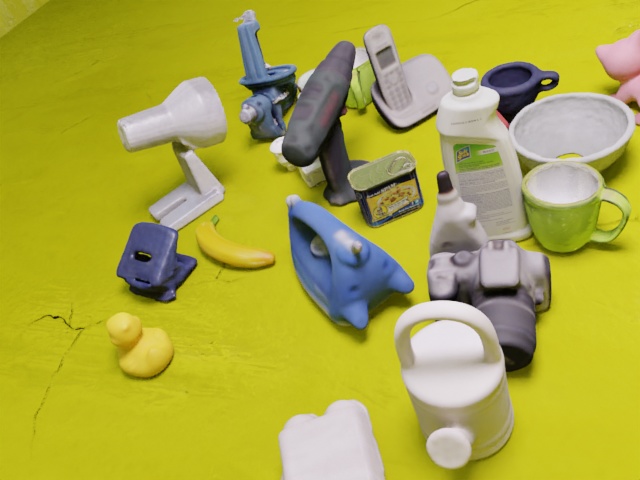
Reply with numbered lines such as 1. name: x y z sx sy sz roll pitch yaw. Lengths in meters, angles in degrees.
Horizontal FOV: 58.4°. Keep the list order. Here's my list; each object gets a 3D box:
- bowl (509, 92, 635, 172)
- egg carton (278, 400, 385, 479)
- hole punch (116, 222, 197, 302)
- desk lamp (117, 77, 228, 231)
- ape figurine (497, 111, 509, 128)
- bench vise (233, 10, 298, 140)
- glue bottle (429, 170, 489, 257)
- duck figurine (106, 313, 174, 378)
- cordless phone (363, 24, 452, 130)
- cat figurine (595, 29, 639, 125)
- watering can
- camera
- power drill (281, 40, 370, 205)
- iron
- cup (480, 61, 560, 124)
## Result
1. bowl: 0.361 -0.138 0.828 0.167 0.075 0.167 -13 42 12
2. egg carton: 0.014 0.241 0.589 0.107 0.070 0.150 -21 41 3
3. hole punch: -0.270 0.034 0.921 0.108 0.091 0.101 9 50 32
4. desk lamp: -0.247 -0.156 1.017 0.203 0.214 0.117 -38 43 -17
5. ape figurine: 0.260 -0.186 0.911 0.077 0.092 0.076 4 48 28
6. bench vise: -0.110 -0.323 1.128 0.121 0.220 0.207 -15 42 10
7. glue bottle: 0.168 -0.018 0.713 0.078 0.173 0.037 -4 45 21
8. duck figurine: -0.262 0.140 0.808 0.104 0.086 0.078 20 57 38
9. cordless phone: 0.153 -0.305 1.015 0.148 0.185 0.093 -35 42 -13
10. cat figurine: 0.477 -0.254 0.865 0.067 0.118 0.127 -26 41 -2
11. watering can: 0.131 0.132 0.555 0.101 0.194 0.172 -21 41 3
12. camera: 0.193 0.074 0.660 0.142 0.101 0.137 -4 44 20
13. power drill: 0.024 -0.172 0.916 0.075 0.209 0.230 6 49 30
14. iron: 0.007 0.003 0.789 0.119 0.142 0.257 -36 42 -14
15. cup: 0.324 -0.228 0.925 0.117 0.095 0.092 -2 45 23
